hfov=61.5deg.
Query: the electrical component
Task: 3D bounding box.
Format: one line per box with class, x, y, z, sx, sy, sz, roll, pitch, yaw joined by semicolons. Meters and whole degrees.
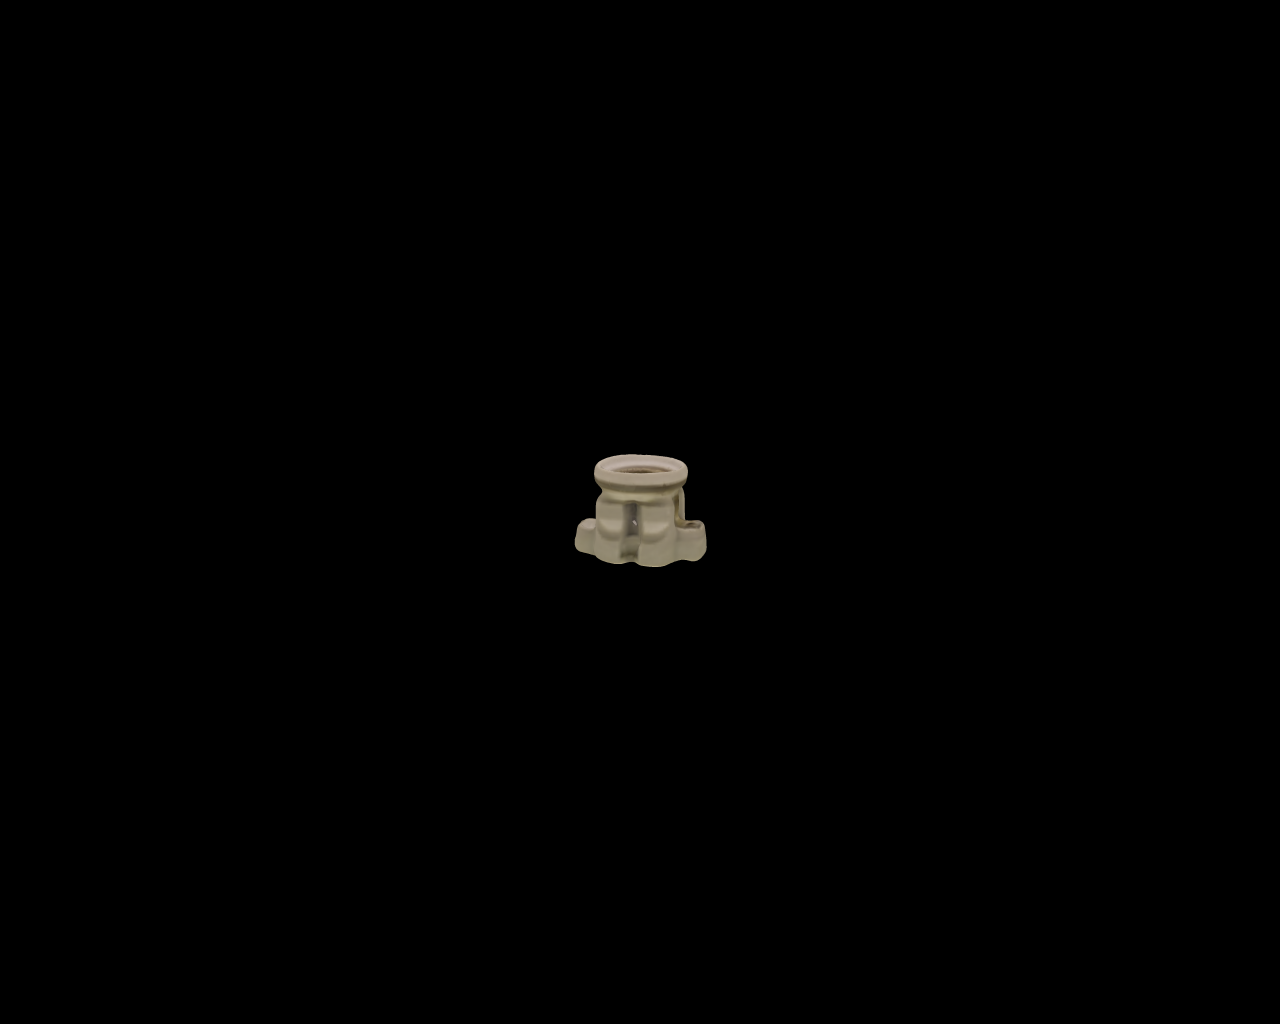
electrical component;0.001;-0.003;0.650;0.078;0.057;0.058;4;16;14
